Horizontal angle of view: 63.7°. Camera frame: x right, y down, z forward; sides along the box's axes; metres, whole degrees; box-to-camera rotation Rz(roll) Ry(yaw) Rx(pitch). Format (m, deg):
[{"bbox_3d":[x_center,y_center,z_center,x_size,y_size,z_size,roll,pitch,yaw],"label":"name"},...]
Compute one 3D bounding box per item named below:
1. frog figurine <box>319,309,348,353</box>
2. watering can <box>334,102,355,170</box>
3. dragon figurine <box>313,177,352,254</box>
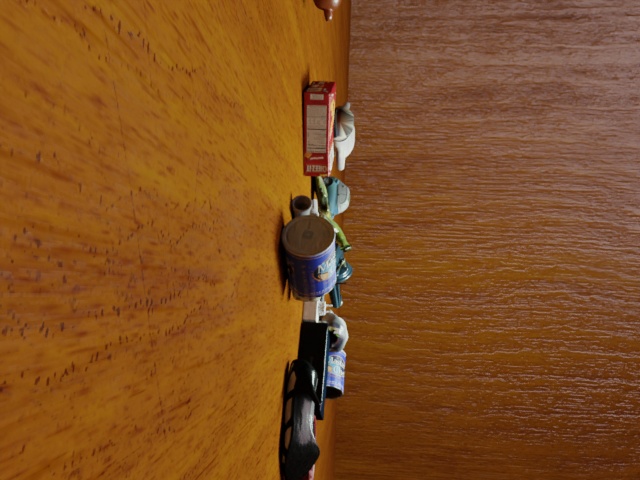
[{"bbox_3d":[0.041,0.296,1.714,0.137,0.122,0.161,65,18,-2],"label":"frog figurine"},{"bbox_3d":[0.087,-0.449,2.030,0.220,0.104,0.354,79,15,-67],"label":"watering can"},{"bbox_3d":[0.004,-0.074,1.470,0.406,0.122,0.245,77,-1,-77],"label":"dragon figurine"}]
